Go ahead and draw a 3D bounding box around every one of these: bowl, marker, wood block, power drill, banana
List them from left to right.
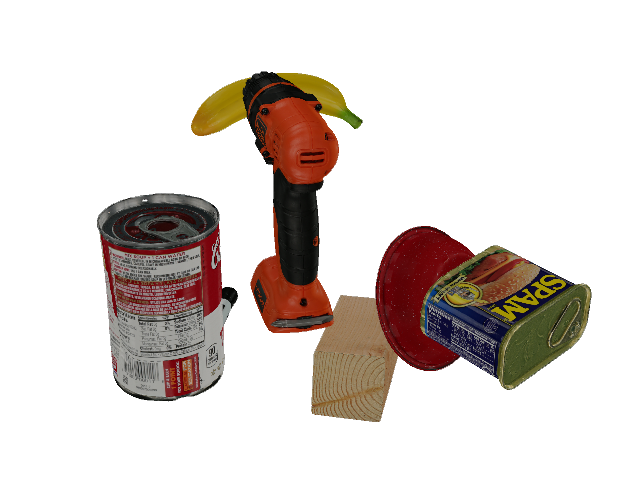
[{"bbox_3d":[-0.100,0.076,1.015,0.020,0.020,0.121,0,23,10],"label":"marker"},{"bbox_3d":[-0.050,-0.143,1.101,0.197,0.037,0.070,-8,48,-29],"label":"banana"},{"bbox_3d":[-0.030,-0.034,0.868,0.057,0.188,0.184,-6,25,-11],"label":"power drill"},{"bbox_3d":[0.051,0.151,1.413,0.091,0.090,0.206,5,18,8],"label":"wood block"},{"bbox_3d":[0.136,0.062,1.165,0.161,0.162,0.055,0,-5,-41],"label":"bowl"}]

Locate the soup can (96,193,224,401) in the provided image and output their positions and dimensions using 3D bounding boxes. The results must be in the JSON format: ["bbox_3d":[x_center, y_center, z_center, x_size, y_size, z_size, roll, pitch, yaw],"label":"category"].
[{"bbox_3d":[-0.090,0.033,0.614,0.068,0.102,0.068,0,26,0],"label":"soup can"}]

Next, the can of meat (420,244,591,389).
[{"bbox_3d":[0.137,0.054,0.800,0.101,0.057,0.084,-27,41,-33],"label":"can of meat"}]
